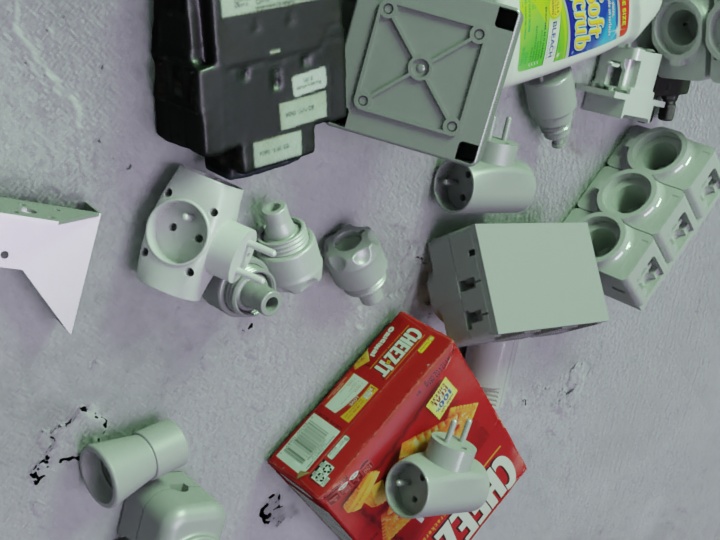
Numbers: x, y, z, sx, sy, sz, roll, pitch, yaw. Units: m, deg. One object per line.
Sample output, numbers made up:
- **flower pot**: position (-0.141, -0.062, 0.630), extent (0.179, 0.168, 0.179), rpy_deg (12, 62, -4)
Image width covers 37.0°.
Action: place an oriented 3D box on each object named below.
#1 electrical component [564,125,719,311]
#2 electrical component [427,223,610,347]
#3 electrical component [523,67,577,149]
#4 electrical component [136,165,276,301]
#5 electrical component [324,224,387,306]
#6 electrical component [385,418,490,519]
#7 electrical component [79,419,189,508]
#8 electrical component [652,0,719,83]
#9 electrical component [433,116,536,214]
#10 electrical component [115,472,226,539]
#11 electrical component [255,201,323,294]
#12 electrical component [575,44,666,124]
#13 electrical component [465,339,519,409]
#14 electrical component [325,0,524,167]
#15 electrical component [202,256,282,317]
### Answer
- **electrical component**: position (0.252, -0.052, 0.981), extent (0.150, 0.089, 0.061), rpy_deg (-53, 136, -10)
- **electrical component**: position (0.131, 0.011, 0.898), extent (0.150, 0.062, 0.089), rpy_deg (-3, 78, -43)
- **electrical component**: position (0.159, -0.135, 0.886), extent (0.040, 0.040, 0.078), rpy_deg (-38, 132, -24)
- **electrical component**: position (-0.092, -0.016, 0.679), extent (0.044, 0.079, 0.077), rpy_deg (-3, 116, -78)
- **electrical component**: position (0.000, 0.000, 0.799), extent (0.043, 0.043, 0.062), rpy_deg (-42, 135, -21)
- **electrical component**: position (0.066, 0.151, 0.828), extent (0.077, 0.043, 0.079), rpy_deg (8, 104, -47)
- **electrical component**: position (-0.148, 0.126, 0.721), extent (0.065, 0.044, 0.044), rpy_deg (-21, 123, -42)
- **electrical component**: position (0.311, -0.255, 0.909), extent (0.060, 0.105, 0.186), rpy_deg (-16, 112, -36)
- **electrical component**: position (0.103, -0.084, 0.855), extent (0.077, 0.044, 0.079), rpy_deg (-3, 112, -43)
- **electrical component**: position (-0.134, 0.198, 0.755), extent (0.054, 0.059, 0.095), rpy_deg (5, 106, -45)
- **electrical component**: position (-0.052, -0.018, 0.740), extent (0.043, 0.043, 0.062), rpy_deg (-35, 129, -27)
- **electrical component**: position (0.232, -0.165, 0.941), extent (0.081, 0.042, 0.063), rpy_deg (0, 108, -45)
- **electrical component**: position (0.113, 0.086, 0.949), extent (0.043, 0.043, 0.081), rpy_deg (-8, 115, -42)
- **electrical component**: position (0.043, -0.135, 0.721), extent (0.056, 0.109, 0.108), rpy_deg (-51, 158, -77)
- **electrical component**: position (-0.077, 0.012, 0.716), extent (0.043, 0.062, 0.043), rpy_deg (-21, 123, -36)
